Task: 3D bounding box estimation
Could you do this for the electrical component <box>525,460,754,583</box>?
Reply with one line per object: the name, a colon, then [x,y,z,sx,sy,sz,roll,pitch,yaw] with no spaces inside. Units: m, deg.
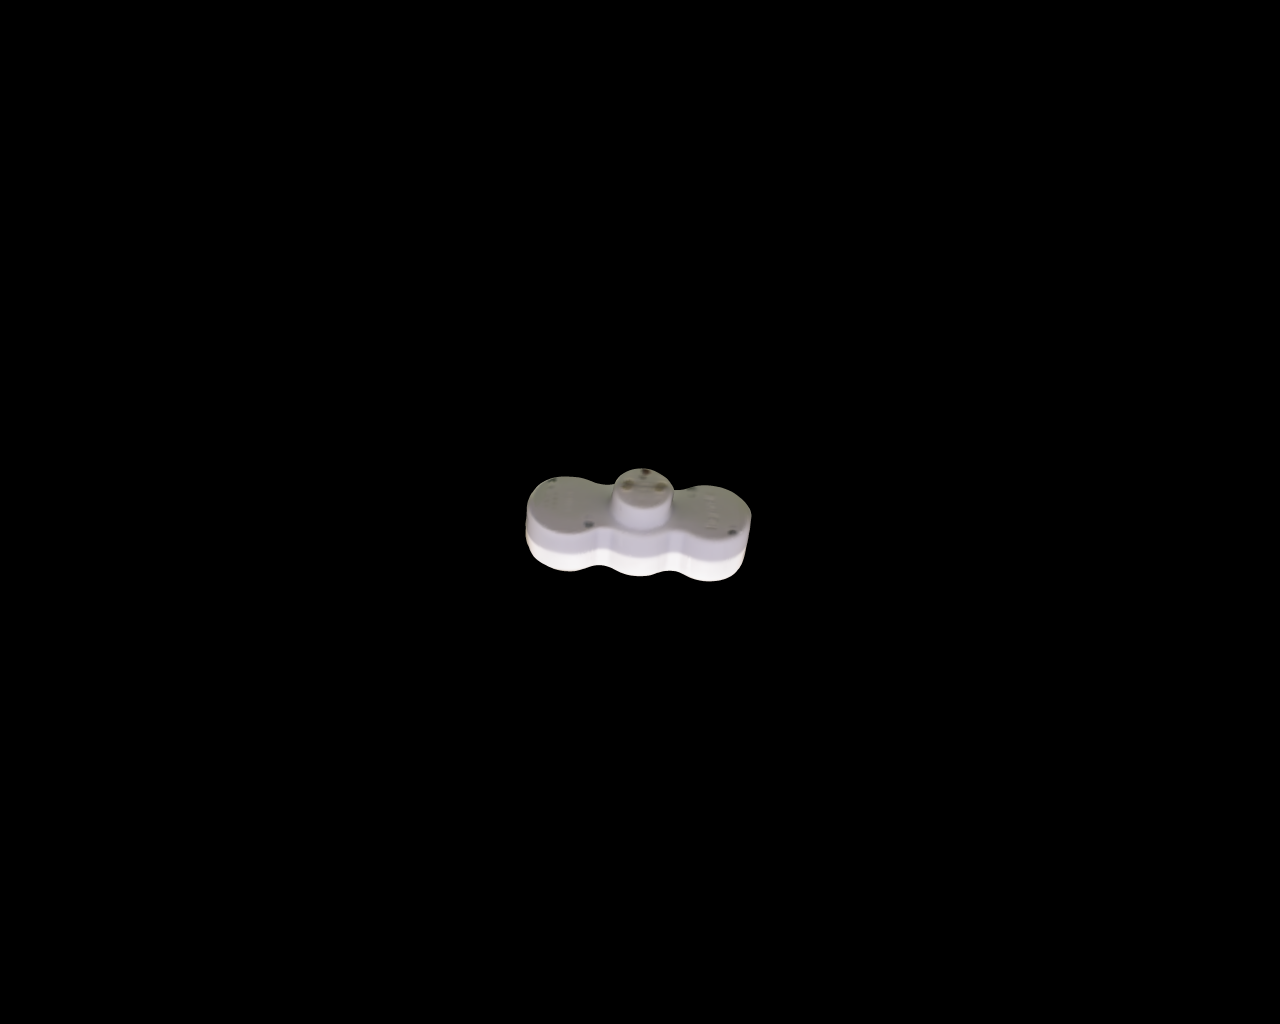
electrical component: [0.001,-0.003,0.650,0.138,0.073,0.052,4,44,-4]
